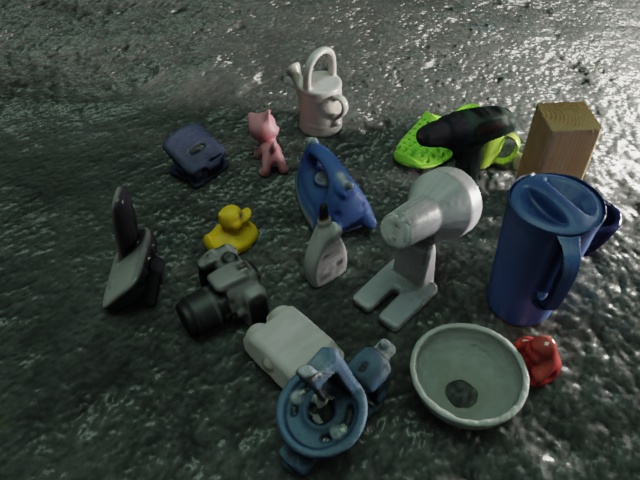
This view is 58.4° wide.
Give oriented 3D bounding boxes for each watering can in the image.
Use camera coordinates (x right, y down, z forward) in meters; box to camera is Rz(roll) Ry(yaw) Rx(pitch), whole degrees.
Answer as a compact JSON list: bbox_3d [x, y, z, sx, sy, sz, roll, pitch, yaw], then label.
[{"bbox_3d":[-0.007,-0.338,1.275,0.172,0.194,0.101,17,49,17],"label":"watering can"}]

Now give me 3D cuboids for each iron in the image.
[{"bbox_3d":[0.011,-0.121,1.102,0.119,0.141,0.257,-19,49,-16],"label":"iron"}]

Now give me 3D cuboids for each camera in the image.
[{"bbox_3d":[-0.171,0.084,0.936,0.137,0.101,0.142,-27,51,-23],"label":"camera"}]

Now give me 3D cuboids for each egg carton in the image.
[{"bbox_3d":[-0.043,0.169,0.874,0.107,0.069,0.150,-36,55,-29],"label":"egg carton"}]

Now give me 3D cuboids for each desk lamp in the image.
[{"bbox_3d":[0.157,0.007,0.926,0.117,0.214,0.204,32,55,28],"label":"desk lamp"}]

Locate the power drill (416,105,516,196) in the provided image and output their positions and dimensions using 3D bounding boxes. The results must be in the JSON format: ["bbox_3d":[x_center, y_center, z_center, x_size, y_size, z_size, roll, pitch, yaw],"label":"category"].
[{"bbox_3d":[0.267,-0.158,1.086,0.230,0.208,0.075,-27,51,-23],"label":"power drill"}]

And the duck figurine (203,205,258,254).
[{"bbox_3d":[-0.166,-0.024,1.051,0.105,0.086,0.077,-24,50,-20],"label":"duck figurine"}]

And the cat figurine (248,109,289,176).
[{"bbox_3d":[-0.112,-0.217,1.213,0.067,0.118,0.127,-14,47,-12],"label":"cat figurine"}]

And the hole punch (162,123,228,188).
[{"bbox_3d":[-0.258,-0.180,1.200,0.100,0.091,0.109,29,53,26],"label":"hole punch"}]

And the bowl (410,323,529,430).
[{"bbox_3d":[0.210,0.207,0.829,0.167,0.075,0.167,0,46,1],"label":"bowl"}]

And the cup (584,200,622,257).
[{"bbox_3d":[0.465,-0.018,1.026,0.117,0.095,0.091,6,46,7],"label":"cup"}]

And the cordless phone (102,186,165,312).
[{"bbox_3d":[-0.326,0.016,0.947,0.094,0.185,0.147,-5,46,-3],"label":"cordless phone"}]

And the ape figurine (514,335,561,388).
[{"bbox_3d":[0.323,0.172,0.848,0.076,0.092,0.078,8,47,9],"label":"ape figurine"}]

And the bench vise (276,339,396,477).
[{"bbox_3d":[0.017,0.184,0.753,0.121,0.220,0.208,18,49,18],"label":"bench vise"}]

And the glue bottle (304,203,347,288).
[{"bbox_3d":[0.009,0.003,0.960,0.078,0.173,0.037,-28,52,-23],"label":"glue bottle"}]
